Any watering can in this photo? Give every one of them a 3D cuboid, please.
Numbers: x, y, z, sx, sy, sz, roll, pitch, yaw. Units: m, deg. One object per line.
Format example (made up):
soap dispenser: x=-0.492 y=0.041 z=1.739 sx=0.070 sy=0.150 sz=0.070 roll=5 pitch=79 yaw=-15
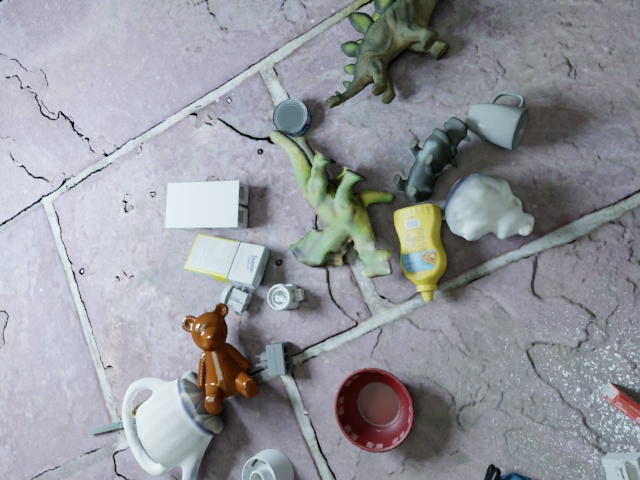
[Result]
watering can: x=-0.304 y=0.444 z=1.131 sx=0.223 sy=0.103 sz=0.351 roll=-39 pitch=73 yaw=9

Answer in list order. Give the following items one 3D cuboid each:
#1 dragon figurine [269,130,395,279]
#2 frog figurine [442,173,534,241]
dragon figurine: x=0.003 y=-0.056 z=1.111 sx=0.414 sy=0.122 sz=0.241 roll=32 pitch=102 yaw=27
frog figurine: x=0.326 y=-0.052 z=0.992 sx=0.161 sy=0.120 sz=0.138 roll=35 pitch=76 yaw=30
